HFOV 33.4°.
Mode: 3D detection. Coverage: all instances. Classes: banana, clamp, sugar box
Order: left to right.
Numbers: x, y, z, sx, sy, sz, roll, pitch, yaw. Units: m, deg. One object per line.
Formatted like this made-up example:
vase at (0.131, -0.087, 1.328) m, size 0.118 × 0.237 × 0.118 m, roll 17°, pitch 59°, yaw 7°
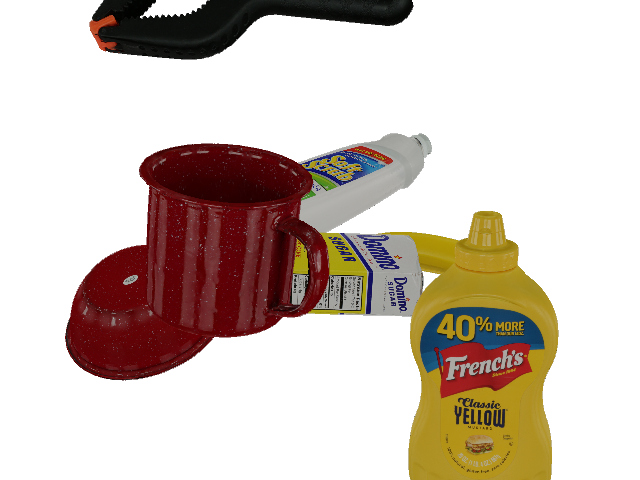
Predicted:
clamp at (-0.052, -0.174, 0.724) m, size 0.210 × 0.165 × 0.036 m, roll -32°, pitch -18°, yaw -6°
sugar box at (-0.007, 0.025, 0.879) m, size 0.176 × 0.048 × 0.093 m, roll -1°, pitch 20°, yaw -1°
banana at (0.109, 0.023, 1.044) m, size 0.198 × 0.037 × 0.069 m, roll 6°, pitch 45°, yaw 14°

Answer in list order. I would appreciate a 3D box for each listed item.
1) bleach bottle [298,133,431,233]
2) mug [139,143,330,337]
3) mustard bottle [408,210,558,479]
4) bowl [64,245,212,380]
bleach bottle at (0.025, -0.072, 1.260) m, size 0.250 × 0.068 × 0.103 m, roll -28°, pitch 44°, yaw -29°
mug at (-0.044, 0.004, 0.580) m, size 0.117 × 0.081 × 0.093 m, roll 21°, pitch 27°, yaw 29°
mustard bottle at (0.108, 0.075, 0.706) m, size 0.096 × 0.192 × 0.058 m, roll 3°, pitch 16°, yaw 11°
bowl at (-0.172, 0.054, 1.009) m, size 0.162 × 0.055 × 0.162 m, roll -8°, pitch 41°, yaw 7°
